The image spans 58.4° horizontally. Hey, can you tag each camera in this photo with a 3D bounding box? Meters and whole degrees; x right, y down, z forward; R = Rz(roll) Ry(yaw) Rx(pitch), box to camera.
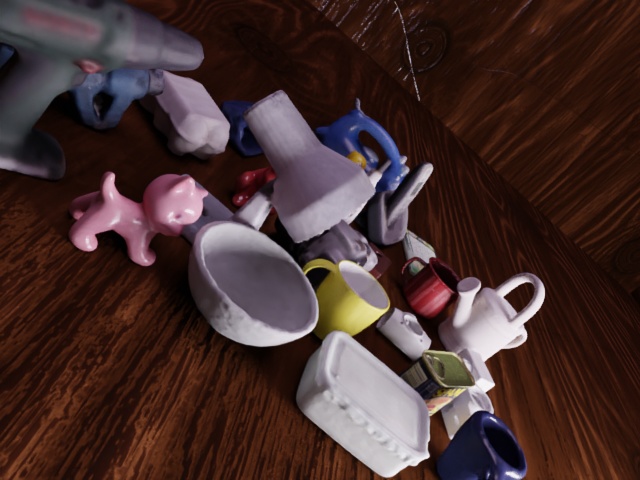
[{"bbox_3d":[0.008,0.003,0.859,0.136,0.100,0.144,51,25,15],"label":"camera"}]

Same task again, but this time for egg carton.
[{"bbox_3d":[-0.205,-0.191,0.875,0.150,0.069,0.107,54,26,20],"label":"egg carton"}]

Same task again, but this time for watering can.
[{"bbox_3d":[0.304,0.130,1.003,0.174,0.193,0.100,21,33,-41],"label":"watering can"}]

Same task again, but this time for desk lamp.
[{"bbox_3d":[-0.068,-0.063,0.710,0.203,0.213,0.118,42,24,-5],"label":"desk lamp"}]

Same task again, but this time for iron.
[{"bbox_3d":[0.114,-0.183,1.269,0.258,0.141,0.119,46,24,5],"label":"iron"}]

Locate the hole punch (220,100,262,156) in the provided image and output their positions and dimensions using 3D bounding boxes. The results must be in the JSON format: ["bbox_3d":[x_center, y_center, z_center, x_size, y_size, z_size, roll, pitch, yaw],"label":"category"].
[{"bbox_3d":[-0.123,-0.213,1.012,0.101,0.091,0.109,46,24,4],"label":"hole punch"}]

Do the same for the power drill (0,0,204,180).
[{"bbox_3d":[-0.260,-0.163,0.577,0.231,0.208,0.075,15,37,-48],"label":"power drill"}]

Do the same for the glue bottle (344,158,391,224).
[{"bbox_3d":[0.059,-0.076,0.976,0.037,0.173,0.078,53,26,19],"label":"glue bottle"}]

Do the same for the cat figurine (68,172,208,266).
[{"bbox_3d":[-0.182,-0.037,0.608,0.128,0.117,0.067,19,34,-43],"label":"cat figurine"}]

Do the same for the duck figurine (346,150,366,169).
[{"bbox_3d":[0.056,-0.149,1.192,0.104,0.086,0.078,53,26,20],"label":"duck figurine"}]

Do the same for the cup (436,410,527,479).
[{"bbox_3d":[0.192,0.281,0.709,0.092,0.094,0.118,44,24,0],"label":"cup"}]

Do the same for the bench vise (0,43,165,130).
[{"bbox_3d":[-0.274,-0.254,0.687,0.121,0.219,0.208,54,26,20],"label":"bench vise"}]

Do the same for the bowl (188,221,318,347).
[{"bbox_3d":[-0.087,0.061,0.652,0.168,0.074,0.167,35,26,-19],"label":"bowl"}]

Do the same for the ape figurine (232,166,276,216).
[{"bbox_3d":[-0.081,-0.083,0.869,0.078,0.092,0.076,45,24,2],"label":"ape figurine"}]

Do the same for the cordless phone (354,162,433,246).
[{"bbox_3d":[0.170,-0.079,1.137,0.094,0.184,0.148,49,25,11],"label":"cordless phone"}]
